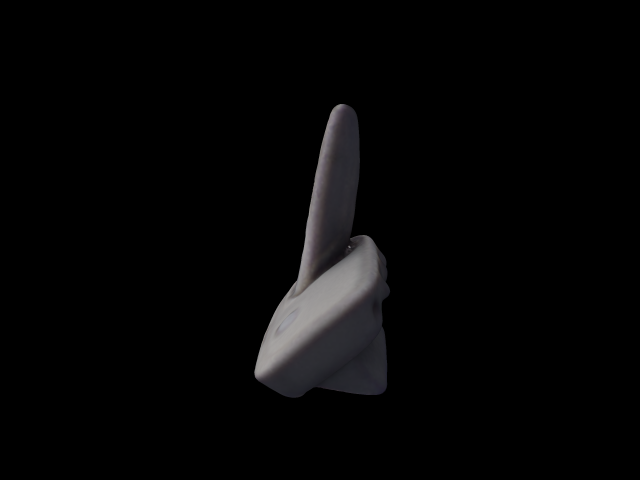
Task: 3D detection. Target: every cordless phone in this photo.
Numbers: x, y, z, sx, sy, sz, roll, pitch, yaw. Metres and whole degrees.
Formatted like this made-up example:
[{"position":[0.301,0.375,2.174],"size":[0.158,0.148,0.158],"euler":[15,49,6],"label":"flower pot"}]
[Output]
[{"position":[0.004,0.001,0.400],"size":[0.094,0.185,0.147],"euler":[0,15,0],"label":"cordless phone"}]
